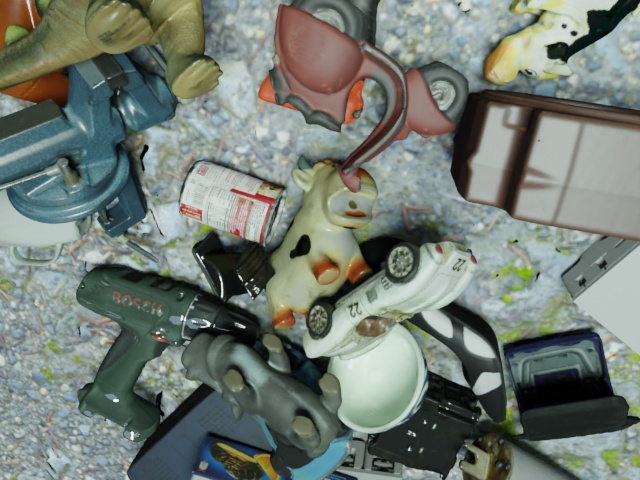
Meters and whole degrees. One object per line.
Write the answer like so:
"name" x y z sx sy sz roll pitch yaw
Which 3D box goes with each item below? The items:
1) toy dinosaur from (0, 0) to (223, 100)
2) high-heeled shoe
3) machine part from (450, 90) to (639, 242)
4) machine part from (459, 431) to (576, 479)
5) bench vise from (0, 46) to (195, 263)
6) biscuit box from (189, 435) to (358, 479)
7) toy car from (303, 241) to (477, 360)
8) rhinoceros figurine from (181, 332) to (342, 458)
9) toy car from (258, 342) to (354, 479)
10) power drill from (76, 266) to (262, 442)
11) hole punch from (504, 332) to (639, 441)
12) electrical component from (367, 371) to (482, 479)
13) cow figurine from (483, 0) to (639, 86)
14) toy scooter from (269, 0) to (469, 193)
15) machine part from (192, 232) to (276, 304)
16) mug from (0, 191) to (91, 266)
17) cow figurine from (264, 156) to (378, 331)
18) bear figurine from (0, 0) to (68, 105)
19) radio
"toy dinosaur" -0.140 -0.210 0.427 0.471 0.105 0.199 -30 61 1
"high-heeled shoe" 0.122 0.110 0.609 0.145 0.086 0.248 -13 103 17
"machine part" 0.219 -0.070 0.449 0.201 0.201 0.087 11 111 6
"machine part" 0.256 0.299 0.641 0.243 0.079 0.079 33 114 -18
"bench vise" -0.226 -0.082 0.563 0.129 0.223 0.240 38 153 22
"biscuit box" -0.056 0.304 0.652 0.203 0.063 0.059 17 115 -2
"toy car" 0.062 0.063 0.525 0.073 0.056 0.202 14 139 -41
"rhinoceros figurine" -0.063 0.155 0.575 0.190 0.073 0.112 27 147 16
"toy car" -0.017 0.205 0.655 0.109 0.103 0.162 -46 63 17
"power drill" -0.208 0.146 0.675 0.232 0.086 0.207 25 110 3
"hole punch" 0.276 0.171 0.609 0.142 0.092 0.115 -17 140 14
"electrical component" 0.116 0.220 0.665 0.134 0.058 0.114 19 112 2
"cow figurine" 0.223 -0.199 0.474 0.098 0.068 0.167 29 115 -8
"toy scooter" 0.026 -0.121 0.470 0.184 0.075 0.135 30 105 -7
"machine part" -0.103 0.033 0.608 0.139 0.039 0.084 0 111 54
"mug" -0.334 -0.019 0.641 0.107 0.081 0.109 3 106 -1
"cow figurine" -0.001 -0.002 0.574 0.085 0.127 0.194 0 141 -36
"bear figurine" -0.291 -0.241 0.540 0.120 0.132 0.195 16 95 2
"radio" -0.144 0.277 0.729 0.131 0.073 0.229 42 114 -8
